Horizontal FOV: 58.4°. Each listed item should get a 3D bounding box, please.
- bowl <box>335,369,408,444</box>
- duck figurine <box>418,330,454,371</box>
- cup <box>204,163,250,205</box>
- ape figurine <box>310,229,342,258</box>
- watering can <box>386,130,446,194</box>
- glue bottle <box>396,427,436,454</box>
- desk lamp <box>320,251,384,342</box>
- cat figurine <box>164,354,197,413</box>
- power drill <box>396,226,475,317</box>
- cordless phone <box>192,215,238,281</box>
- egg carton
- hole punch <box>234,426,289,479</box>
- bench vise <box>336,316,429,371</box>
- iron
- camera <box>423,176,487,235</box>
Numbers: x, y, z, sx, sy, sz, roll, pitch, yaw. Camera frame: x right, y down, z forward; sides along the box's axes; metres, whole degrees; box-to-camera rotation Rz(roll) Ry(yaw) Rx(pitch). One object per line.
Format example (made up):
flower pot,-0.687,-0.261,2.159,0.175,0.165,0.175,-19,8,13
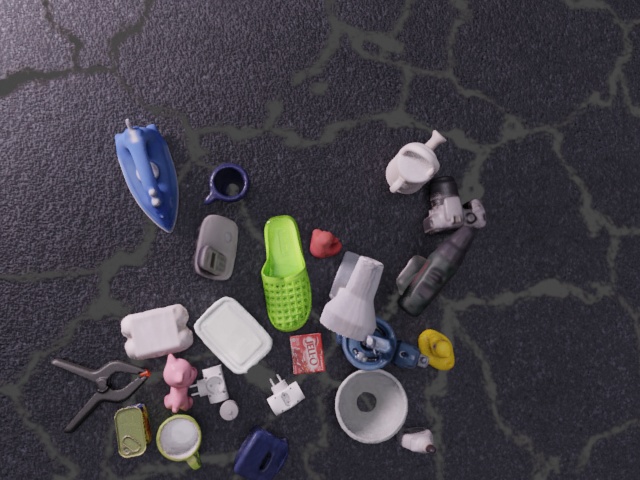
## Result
bowl,0.112,0.377,1.317,0.167,0.074,0.167,1,82,-7
duck figurine,0.283,0.260,1.349,0.077,0.086,0.104,-33,87,-10
cup,-0.219,-0.116,1.339,0.118,0.095,0.091,-43,88,-10
ape figurine,0.012,0.005,1.350,0.076,0.092,0.078,-37,87,-10
watering can,0.228,-0.185,1.352,0.101,0.194,0.173,19,80,-3
glue bottle,0.224,0.450,1.270,0.078,0.173,0.037,-3,82,-7
desk lamp,0.078,0.120,1.280,0.118,0.213,0.203,20,80,-3
cat figurine,-0.310,0.315,1.254,0.067,0.117,0.128,5,81,-6
power drill,0.250,0.073,1.310,0.075,0.208,0.230,36,79,0
cordless phone,-0.235,0.012,1.272,0.094,0.185,0.148,6,81,-6
egg carton,-0.365,0.209,1.287,0.150,0.069,0.107,-13,83,-8
hole punch,-0.126,0.479,1.266,0.101,0.091,0.109,31,80,-1
bench vise,0.148,0.229,1.269,0.207,0.219,0.121,1,82,-6
iron,-0.387,-0.146,1.299,0.119,0.141,0.258,-20,85,-9
camera,0.326,-0.088,1.397,0.143,0.100,0.137,-6,82,-7
